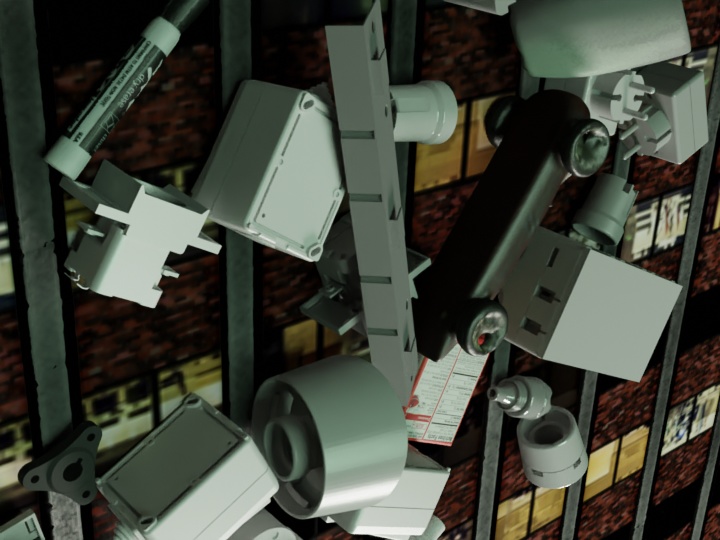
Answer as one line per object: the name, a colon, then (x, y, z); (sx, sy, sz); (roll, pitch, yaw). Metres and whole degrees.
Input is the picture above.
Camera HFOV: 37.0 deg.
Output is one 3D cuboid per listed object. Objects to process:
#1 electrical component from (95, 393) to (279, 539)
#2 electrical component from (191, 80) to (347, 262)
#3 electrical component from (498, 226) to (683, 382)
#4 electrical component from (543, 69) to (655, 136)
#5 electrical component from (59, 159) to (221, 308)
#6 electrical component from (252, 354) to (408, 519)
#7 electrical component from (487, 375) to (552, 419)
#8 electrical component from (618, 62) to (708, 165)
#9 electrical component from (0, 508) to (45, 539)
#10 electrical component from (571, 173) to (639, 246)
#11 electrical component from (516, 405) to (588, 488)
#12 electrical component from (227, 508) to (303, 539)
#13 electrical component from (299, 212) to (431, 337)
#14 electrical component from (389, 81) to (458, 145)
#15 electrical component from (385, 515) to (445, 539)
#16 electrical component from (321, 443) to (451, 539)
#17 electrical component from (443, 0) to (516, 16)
electrical component: (-0.106, 0.135, 0.642); (0.096, 0.062, 0.061); (-42, 133, -20)
electrical component: (-0.045, -0.063, 0.604); (0.062, 0.061, 0.096); (27, 85, -49)
electrical component: (0.180, 0.028, 0.856); (0.150, 0.062, 0.089); (16, 99, -46)
electrical component: (0.174, -0.126, 0.761); (0.047, 0.077, 0.065); (-7, 115, -41)
electrical component: (-0.120, -0.017, 0.566); (0.081, 0.042, 0.063); (21, 97, -46)
electrical component: (-0.024, 0.106, 0.680); (0.064, 0.099, 0.099); (-10, 117, -33)
electrical component: (0.125, 0.101, 0.863); (0.061, 0.035, 0.035); (13, 101, -43)
electrical component: (0.229, -0.114, 0.842); (0.077, 0.047, 0.065); (-37, 130, -23)
electrical component: (-0.182, 0.178, 0.592); (0.042, 0.064, 0.081); (-31, 129, -30)
electrical component: (0.194, -0.048, 0.849); (0.040, 0.040, 0.046); (36, 78, -47)
electrical component: (0.161, 0.148, 0.906); (0.055, 0.055, 0.047); (-37, 128, -24)
electrical component: (-0.044, 0.215, 0.733); (0.052, 0.074, 0.138); (-50, 136, -12)
electrical component: (0.000, 0.000, 0.688); (0.081, 0.042, 0.063); (-38, 129, -24)
electrical component: (0.031, -0.098, 0.670); (0.046, 0.040, 0.040); (-7, 115, -35)
electrical component: (0.041, 0.218, 0.837); (0.062, 0.048, 0.048); (-44, 134, -28)
electrical component: (0.004, 0.150, 0.754); (0.096, 0.062, 0.061); (16, 99, -46)
electrical component: (0.074, -0.206, 0.642); (0.050, 0.056, 0.089); (-32, 130, -28)
